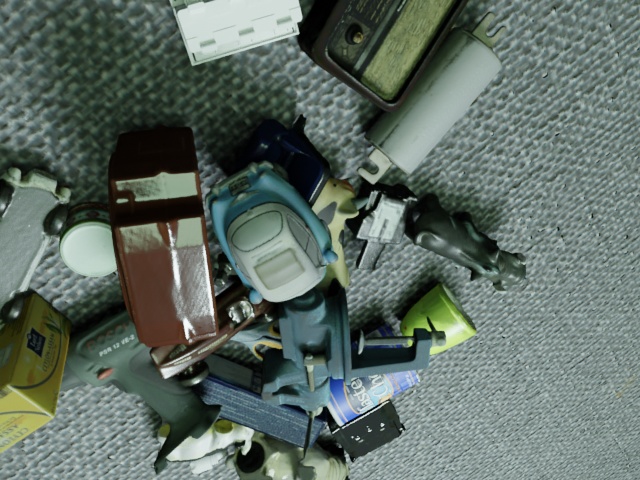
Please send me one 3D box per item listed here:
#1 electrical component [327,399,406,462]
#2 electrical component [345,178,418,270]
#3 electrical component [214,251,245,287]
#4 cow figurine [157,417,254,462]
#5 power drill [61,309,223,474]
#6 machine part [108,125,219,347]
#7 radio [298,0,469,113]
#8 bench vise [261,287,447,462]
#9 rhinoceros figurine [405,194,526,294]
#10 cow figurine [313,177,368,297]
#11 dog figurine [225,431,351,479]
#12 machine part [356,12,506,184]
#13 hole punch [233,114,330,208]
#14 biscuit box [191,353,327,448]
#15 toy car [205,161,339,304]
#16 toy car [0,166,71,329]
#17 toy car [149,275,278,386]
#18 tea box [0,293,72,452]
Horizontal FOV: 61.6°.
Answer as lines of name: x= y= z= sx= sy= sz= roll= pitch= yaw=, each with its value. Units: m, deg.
electrical component: x=0.072 y=0.300 z=0.910 sx=0.115 sy=0.058 sz=0.134 roll=-31 pitch=124 yaw=-3
electrical component: x=0.078 y=-0.021 z=0.736 sx=0.075 sy=0.048 sz=0.119 roll=6 pitch=116 yaw=-22
electrical component: x=-0.098 y=0.024 z=0.683 sx=0.063 sy=0.094 sz=0.021 roll=-1 pitch=130 yaw=10
cow figurine: x=-0.161 y=0.296 z=0.821 sx=0.167 sy=0.068 sz=0.098 roll=0 pitch=123 yaw=-16
power drill: x=-0.245 y=0.194 z=0.696 sx=0.232 sy=0.086 sz=0.207 roll=-39 pitch=87 yaw=-2
machine part: x=-0.163 y=-0.005 z=0.570 sx=0.087 sy=0.201 sz=0.201 roll=-9 pitch=121 yaw=-12
radio: x=0.083 y=-0.271 z=0.581 sx=0.131 sy=0.073 sz=0.229 roll=23 pitch=108 yaw=-29
bench vise: x=0.041 y=0.152 z=0.696 sx=0.241 sy=0.129 sz=0.223 roll=-4 pitch=114 yaw=0
rhinoceros figurine: x=0.212 y=0.008 z=0.763 sx=0.190 sy=0.112 sz=0.073 roll=26 pitch=105 yaw=-21
cow figurine: x=-0.001 y=-0.002 z=0.698 sx=0.127 sy=0.086 sz=0.194 roll=-18 pitch=126 yaw=-11
dog figurine: x=-0.048 y=0.381 z=0.901 sx=0.173 sy=0.121 sz=0.190 roll=0 pitch=144 yaw=18
machine part: x=0.137 y=-0.166 z=0.657 sx=0.079 sy=0.079 sz=0.243 roll=33 pitch=103 yaw=-31
hole punch: x=-0.064 y=-0.075 z=0.615 sx=0.092 sy=0.116 sz=0.142 roll=13 pitch=116 yaw=-32
biscuit box: x=-0.090 y=0.236 z=0.785 sx=0.203 sy=0.059 sz=0.062 roll=25 pitch=107 yaw=-11
toy car: x=-0.043 y=0.006 z=0.545 sx=0.109 sy=0.103 sz=0.161 roll=-27 pitch=127 yaw=2
toy car: x=-0.347 y=0.013 z=0.593 sx=0.073 sy=0.056 sz=0.201 roll=24 pitch=97 yaw=-38
toy car: x=-0.121 y=0.099 z=0.675 sx=0.202 sy=0.053 sz=0.089 roll=-37 pitch=118 yaw=-43
tea box: x=-0.351 y=0.149 z=0.611 sx=0.098 sy=0.170 sz=0.068 roll=-32 pitch=122 yaw=2
